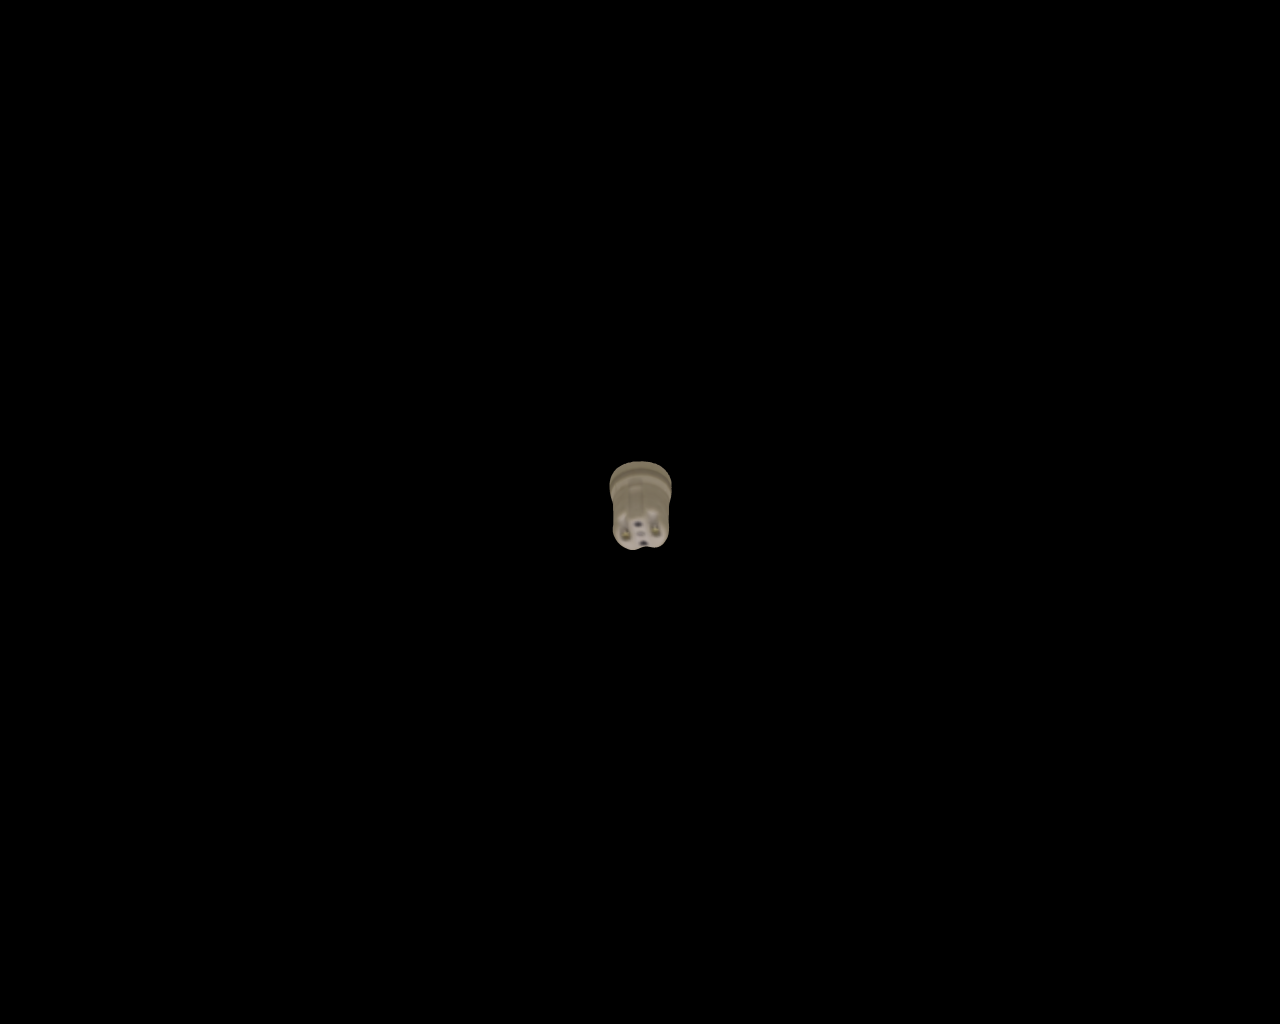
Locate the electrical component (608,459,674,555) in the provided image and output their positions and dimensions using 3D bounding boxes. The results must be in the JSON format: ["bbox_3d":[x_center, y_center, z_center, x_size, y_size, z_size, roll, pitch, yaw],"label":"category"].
[{"bbox_3d":[0.001,-0.003,0.650,0.040,0.046,0.040,0,-43,0],"label":"electrical component"}]
